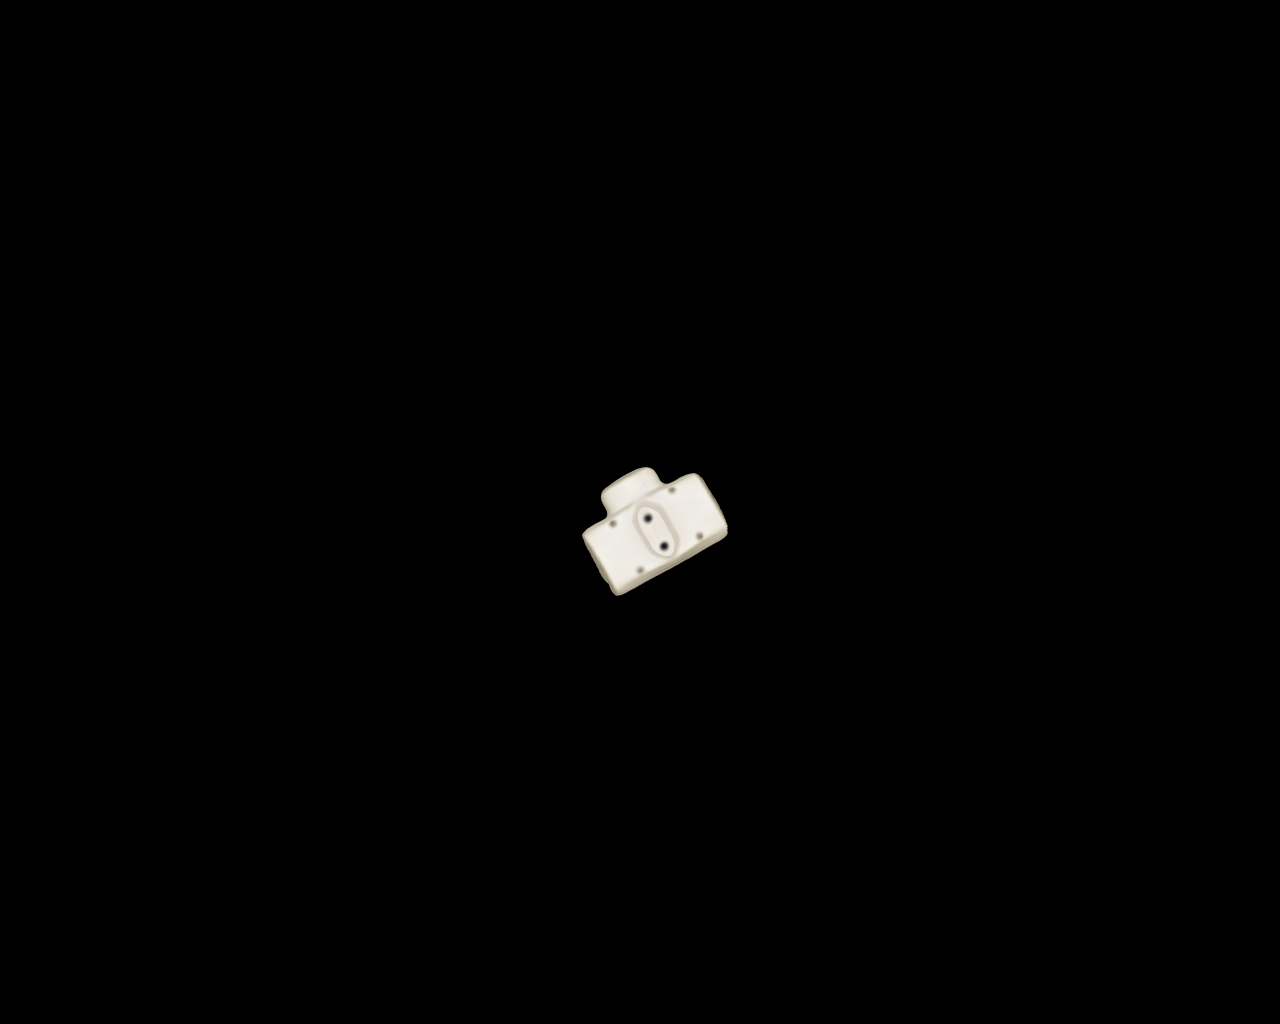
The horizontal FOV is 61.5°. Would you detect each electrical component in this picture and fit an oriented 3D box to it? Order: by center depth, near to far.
[{"bbox_3d":[0.001,-0.003,0.650,0.077,0.079,0.043,-28,-7,-4],"label":"electrical component"}]
